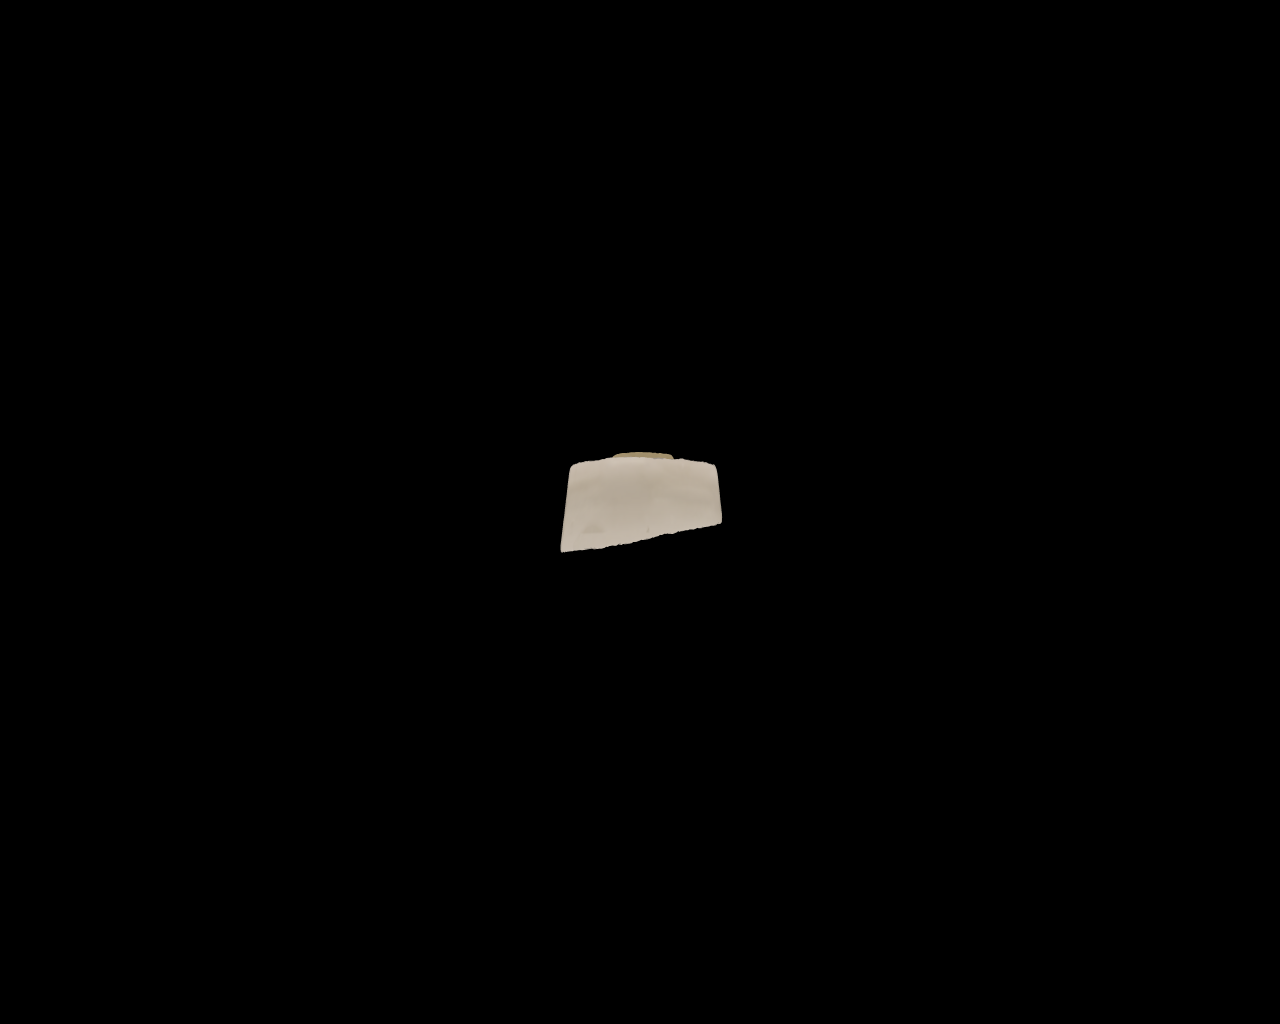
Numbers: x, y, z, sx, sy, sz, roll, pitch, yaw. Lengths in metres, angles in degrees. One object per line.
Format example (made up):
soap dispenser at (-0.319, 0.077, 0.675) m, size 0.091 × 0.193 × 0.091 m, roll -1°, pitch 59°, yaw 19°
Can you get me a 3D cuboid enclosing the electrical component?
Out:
electrical component at (0.001, -0.003, 0.650) m, size 0.099 × 0.064 × 0.099 m, roll 0°, pitch -7°, yaw 0°
